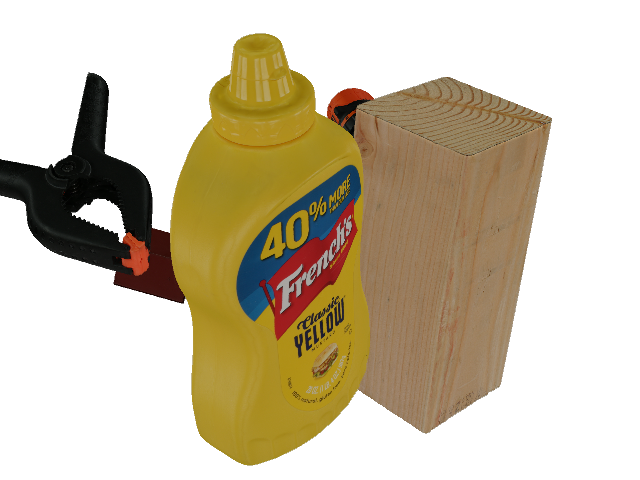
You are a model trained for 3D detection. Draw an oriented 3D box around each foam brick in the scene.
[{"bbox_3d":[-0.171,0.023,1.118,0.078,0.051,0.053,16,29,-5],"label":"foam brick"}]

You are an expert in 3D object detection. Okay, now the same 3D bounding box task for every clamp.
[{"bbox_3d":[-0.186,-0.051,0.821,0.210,0.036,0.164,36,58,29],"label":"clamp"}]

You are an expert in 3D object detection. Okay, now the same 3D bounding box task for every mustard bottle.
[{"bbox_3d":[-0.020,0.002,0.455,0.058,0.192,0.096,27,47,33],"label":"mustard bottle"}]

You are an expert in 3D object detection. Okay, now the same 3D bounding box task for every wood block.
[{"bbox_3d":[0.076,0.010,0.708,0.090,0.206,0.091,-24,40,-39],"label":"wood block"}]

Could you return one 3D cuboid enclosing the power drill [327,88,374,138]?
[{"bbox_3d":[0.044,-0.026,0.912,0.057,0.188,0.184,-4,21,-5],"label":"power drill"}]
